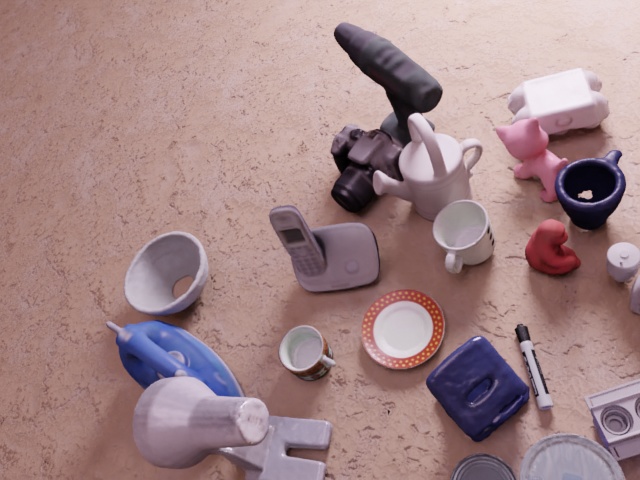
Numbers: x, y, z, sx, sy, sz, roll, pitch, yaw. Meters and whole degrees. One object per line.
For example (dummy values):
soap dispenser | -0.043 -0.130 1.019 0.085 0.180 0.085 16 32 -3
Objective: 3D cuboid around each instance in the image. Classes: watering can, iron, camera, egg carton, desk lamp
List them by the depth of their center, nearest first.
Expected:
desk lamp | -0.115 0.262 0.780 0.202 0.214 0.118 -4 59 21
watering can | 0.170 -0.115 0.904 0.173 0.195 0.100 -43 53 -6
iron | -0.230 0.205 0.910 0.257 0.142 0.119 23 71 32
egg carton | 0.393 -0.222 0.952 0.150 0.070 0.107 -11 56 17
camera | 0.067 -0.128 1.014 0.142 0.101 0.137 30 75 34

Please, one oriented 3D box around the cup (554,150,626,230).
cup | 0.400 -0.068 0.838 0.091 0.095 0.118 34 77 35

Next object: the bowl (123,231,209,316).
bowl | -0.268 0.072 1.051 0.167 0.075 0.167 -11 57 17

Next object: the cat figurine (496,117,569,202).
cat figurine | 0.338 -0.138 0.893 0.067 0.118 0.127 -38 53 -2

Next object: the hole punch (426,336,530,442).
hole punch | 0.210 0.196 0.758 0.109 0.091 0.100 -40 53 -4

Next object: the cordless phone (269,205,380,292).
cordless phone | 0.008 0.003 0.905 0.147 0.185 0.094 -12 56 17

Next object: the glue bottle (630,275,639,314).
glue bottle | 0.430 0.049 0.704 0.077 0.174 0.037 11 65 29

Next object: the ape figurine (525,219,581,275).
ape figurine | 0.333 0.004 0.824 0.076 0.092 0.078 -5 58 20

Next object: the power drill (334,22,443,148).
power drill | 0.126 -0.263 1.005 0.076 0.209 0.228 -44 53 -6
